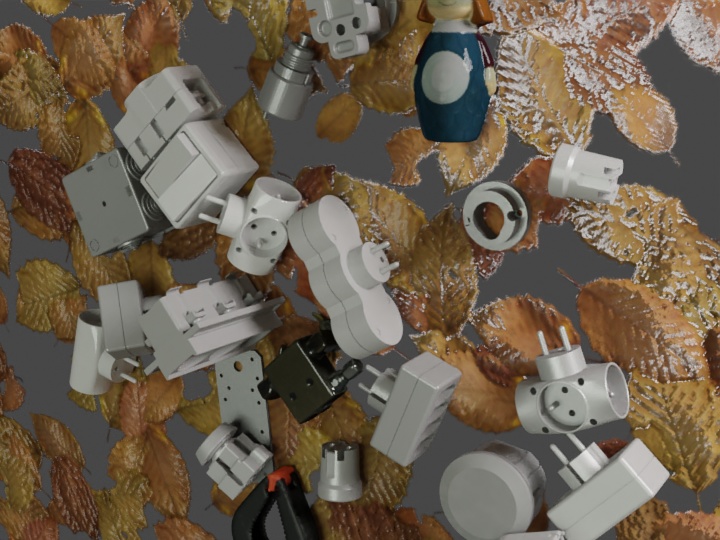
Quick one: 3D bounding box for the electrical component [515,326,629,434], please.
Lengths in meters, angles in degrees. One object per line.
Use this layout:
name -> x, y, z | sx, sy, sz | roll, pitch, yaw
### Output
electrical component -> 0.159, 0.083, 0.834 | 0.077, 0.044, 0.079 | -16, 93, 33

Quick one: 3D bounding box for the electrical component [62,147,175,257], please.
electrical component -> -0.229, -0.067, 1.030 | 0.100, 0.048, 0.099 | -21, 90, 33

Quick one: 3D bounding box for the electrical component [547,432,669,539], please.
electrical component -> 0.180, 0.160, 0.838 | 0.075, 0.047, 0.083 | 50, 121, 12

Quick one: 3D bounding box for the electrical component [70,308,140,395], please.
electrical component -> -0.253, 0.089, 1.084 | 0.079, 0.043, 0.077 | 23, 113, 25

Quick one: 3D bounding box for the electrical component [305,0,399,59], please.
electrical component -> -0.004, -0.209, 0.855 | 0.058, 0.057, 0.078 | -7, 98, 32

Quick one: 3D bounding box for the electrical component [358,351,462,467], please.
electrical component -> 0.032, 0.108, 0.915 | 0.076, 0.047, 0.083 | 30, 115, 22

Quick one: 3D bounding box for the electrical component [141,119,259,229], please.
electrical component -> -0.151, -0.082, 0.972 | 0.096, 0.061, 0.061 | -44, 78, 31

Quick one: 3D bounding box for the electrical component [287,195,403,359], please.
electrical component -> 0.000, 0.000, 0.905 | 0.074, 0.052, 0.138 | -27, 87, 33

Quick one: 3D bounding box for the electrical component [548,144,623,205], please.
electrical component -> 0.167, -0.070, 0.797 | 0.046, 0.040, 0.040 | 15, 109, 21

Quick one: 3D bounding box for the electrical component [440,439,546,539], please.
electrical component -> 0.110, 0.182, 0.883 | 0.080, 0.051, 0.080 | 8, 105, 29

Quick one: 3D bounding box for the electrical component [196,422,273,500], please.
electrical component -> -0.122, 0.178, 1.020 | 0.055, 0.048, 0.066 | 41, 119, 8

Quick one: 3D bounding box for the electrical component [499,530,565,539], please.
electrical component -> 0.132, 0.257, 0.827 | 0.061, 0.062, 0.096 | -13, 100, 30

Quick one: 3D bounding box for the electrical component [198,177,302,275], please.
electrical component -> -0.102, -0.044, 0.948 | 0.079, 0.044, 0.077 | 18, 116, -14

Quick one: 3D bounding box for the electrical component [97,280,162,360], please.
electrical component -> -0.208, 0.045, 1.041 | 0.077, 0.047, 0.065 | -10, 76, -4

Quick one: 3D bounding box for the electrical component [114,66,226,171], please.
electrical component -> -0.176, -0.141, 0.979 | 0.089, 0.050, 0.055 | -41, 80, 32

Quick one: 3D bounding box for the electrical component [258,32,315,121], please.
electrical component -> -0.058, -0.163, 0.909 | 0.040, 0.040, 0.078 | 33, 116, 20

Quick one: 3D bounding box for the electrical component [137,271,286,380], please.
electrical component -> -0.134, 0.046, 0.956 | 0.079, 0.121, 0.063 | -40, 78, 31

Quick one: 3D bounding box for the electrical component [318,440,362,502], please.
electrical component -> -0.018, 0.180, 0.968 | 0.040, 0.040, 0.046 | 4, 98, 30
